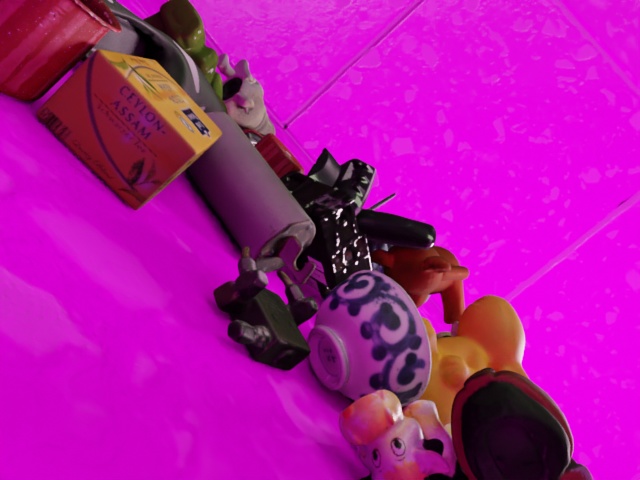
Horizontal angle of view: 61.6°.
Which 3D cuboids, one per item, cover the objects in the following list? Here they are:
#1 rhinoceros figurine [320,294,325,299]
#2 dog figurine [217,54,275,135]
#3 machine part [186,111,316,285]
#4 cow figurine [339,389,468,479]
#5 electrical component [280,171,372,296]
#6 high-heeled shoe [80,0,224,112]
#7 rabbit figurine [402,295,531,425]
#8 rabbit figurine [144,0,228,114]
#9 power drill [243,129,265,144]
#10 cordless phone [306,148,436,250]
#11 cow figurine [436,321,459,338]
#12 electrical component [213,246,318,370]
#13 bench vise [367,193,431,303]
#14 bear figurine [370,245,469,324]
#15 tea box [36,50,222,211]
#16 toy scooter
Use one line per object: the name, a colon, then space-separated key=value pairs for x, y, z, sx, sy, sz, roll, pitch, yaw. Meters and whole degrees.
rhinoceros figurine: x=0.077 y=0.113 z=0.656 sx=0.190 sy=0.073 sz=0.112 roll=52 pitch=7 yaw=26
dog figurine: x=-0.123 y=-0.217 z=0.965 sx=0.190 sy=0.121 sz=0.172 roll=43 pitch=10 yaw=-45
machine part: x=-0.081 y=-0.052 z=0.561 sx=0.243 sy=0.079 sz=0.079 roll=52 pitch=8 yaw=21
cow figurine: x=0.075 y=0.173 z=0.393 sx=0.167 sy=0.068 sz=0.098 roll=40 pitch=18 yaw=-43
electrical component: x=-0.001 y=-0.002 z=0.619 sx=0.115 sy=0.058 sz=0.134 roll=33 pitch=-35 yaw=45
high-heeled shoe: x=-0.183 y=-0.185 z=0.544 sx=0.248 sy=0.086 sz=0.145 roll=26 pitch=3 yaw=-31
rabbit figurine: x=0.146 y=0.125 z=0.537 sx=0.162 sy=0.173 sz=0.121 roll=51 pitch=-27 yaw=16
rabbit figurine: x=-0.182 y=-0.202 z=0.712 sx=0.159 sy=0.121 sz=0.170 roll=-125 pitch=-169 yaw=-82
power drill: x=-0.055 y=-0.098 z=0.961 sx=0.207 sy=0.086 sz=0.232 roll=42 pitch=5 yaw=7
cordless phone: x=0.071 y=-0.048 z=0.728 sx=0.184 sy=0.088 sz=0.147 roll=14 pitch=34 yaw=8
cow figurine: x=0.195 y=0.178 z=0.800 sx=0.085 sy=0.127 sz=0.195 roll=47 pitch=5 yaw=10
electrical component: x=-0.038 y=0.053 z=0.407 sx=0.102 sy=0.045 sz=0.078 roll=40 pitch=10 yaw=-49
bench vise: x=0.090 y=0.025 z=0.905 sx=0.224 sy=0.129 sz=0.240 roll=44 pitch=-12 yaw=23
bear figurine: x=0.143 y=0.064 z=0.759 sx=0.196 sy=0.120 sz=0.131 roll=-9 pitch=102 yaw=-69
tea box: x=-0.145 y=-0.096 z=0.449 sx=0.098 sy=0.068 sz=0.170 roll=46 pitch=7 yaw=-16
toy scooter: x=0.151 y=0.162 z=0.385 sx=0.183 sy=0.075 sz=0.135 roll=60 pitch=12 yaw=-3
